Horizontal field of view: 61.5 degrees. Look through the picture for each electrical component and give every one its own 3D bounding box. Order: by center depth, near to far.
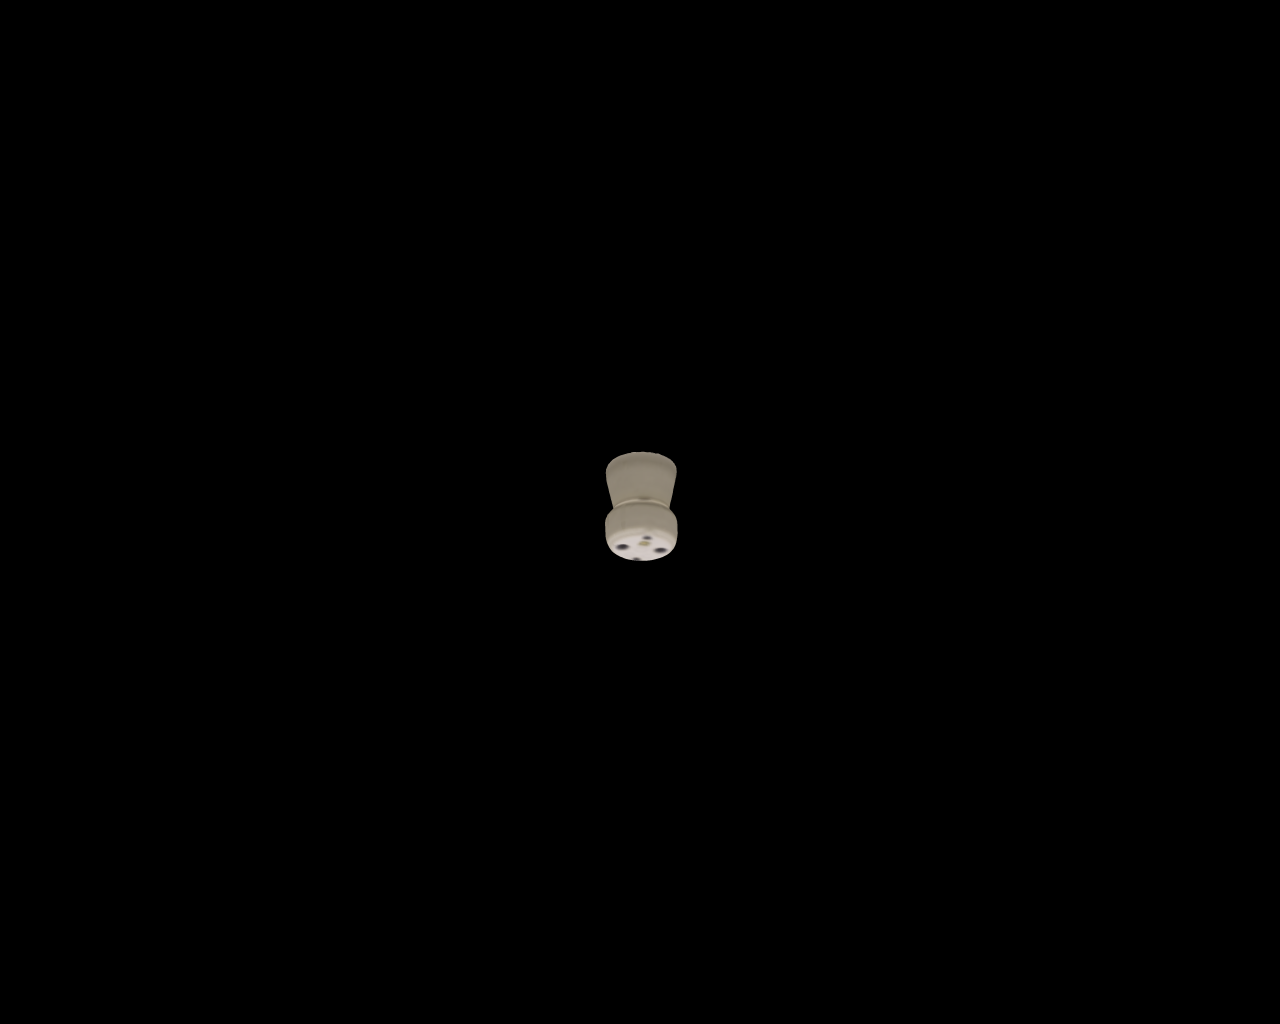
[{"bbox_3d":[0.001,-0.003,0.650,0.045,0.055,0.044,0,-27,0],"label":"electrical component"}]
